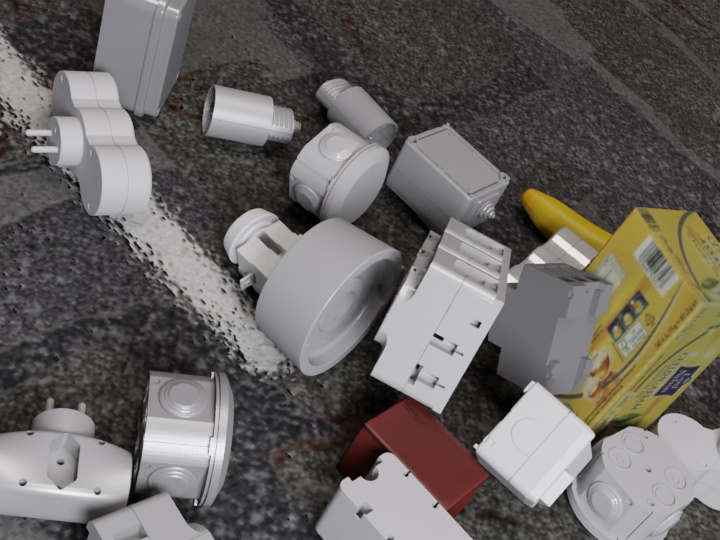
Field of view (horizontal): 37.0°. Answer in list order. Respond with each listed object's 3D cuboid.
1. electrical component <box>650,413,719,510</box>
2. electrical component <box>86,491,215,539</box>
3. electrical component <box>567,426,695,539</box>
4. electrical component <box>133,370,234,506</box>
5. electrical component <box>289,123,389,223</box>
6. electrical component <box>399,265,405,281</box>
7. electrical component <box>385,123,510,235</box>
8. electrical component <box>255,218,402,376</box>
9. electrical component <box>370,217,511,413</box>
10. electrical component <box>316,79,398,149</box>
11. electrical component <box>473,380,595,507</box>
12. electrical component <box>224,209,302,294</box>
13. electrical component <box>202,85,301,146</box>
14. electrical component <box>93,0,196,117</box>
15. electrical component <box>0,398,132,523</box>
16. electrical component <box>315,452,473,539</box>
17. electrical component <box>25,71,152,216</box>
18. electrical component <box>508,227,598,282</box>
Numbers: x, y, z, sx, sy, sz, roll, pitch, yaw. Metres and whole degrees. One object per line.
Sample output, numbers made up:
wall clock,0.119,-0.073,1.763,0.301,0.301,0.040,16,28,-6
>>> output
electrical component,0.287,0.143,0.819,0.138,0.073,0.052,18,41,-11
electrical component,-0.107,0.174,0.589,0.056,0.050,0.089,-16,56,-39
electrical component,0.194,0.156,0.771,0.080,0.051,0.080,15,42,-14
electrical component,-0.106,0.099,0.646,0.051,0.080,0.080,8,44,-14
electrical component,-0.017,-0.075,0.876,0.051,0.080,0.080,36,41,18
electrical component,0.000,0.000,0.833,0.055,0.045,0.045,36,41,10
electrical component,0.079,-0.070,0.936,0.096,0.061,0.062,45,43,19
electrical component,-0.028,0.014,0.760,0.060,0.108,0.108,37,41,20
electrical component,0.057,0.025,0.766,0.062,0.089,0.150,28,17,2
electrical component,-0.007,-0.144,0.979,0.043,0.043,0.081,-18,58,-40
electrical component,0.121,0.124,0.737,0.061,0.096,0.061,41,84,15
electrical component,-0.069,-0.013,0.804,0.066,0.048,0.055,-36,66,-23
electrical component,-0.090,-0.129,0.918,0.081,0.043,0.043,9,44,-21
electrical component,-0.176,-0.192,0.883,0.057,0.113,0.078,19,41,-5
electrical component,-0.175,0.108,0.626,0.077,0.043,0.079,11,43,-19
electrical component,0.022,0.169,0.661,0.050,0.055,0.089,-25,62,-43
electrical component,-0.213,-0.097,0.810,0.074,0.052,0.138,-4,49,-32
electrical component,0.164,0.021,0.894,0.074,0.052,0.138,41,41,15
